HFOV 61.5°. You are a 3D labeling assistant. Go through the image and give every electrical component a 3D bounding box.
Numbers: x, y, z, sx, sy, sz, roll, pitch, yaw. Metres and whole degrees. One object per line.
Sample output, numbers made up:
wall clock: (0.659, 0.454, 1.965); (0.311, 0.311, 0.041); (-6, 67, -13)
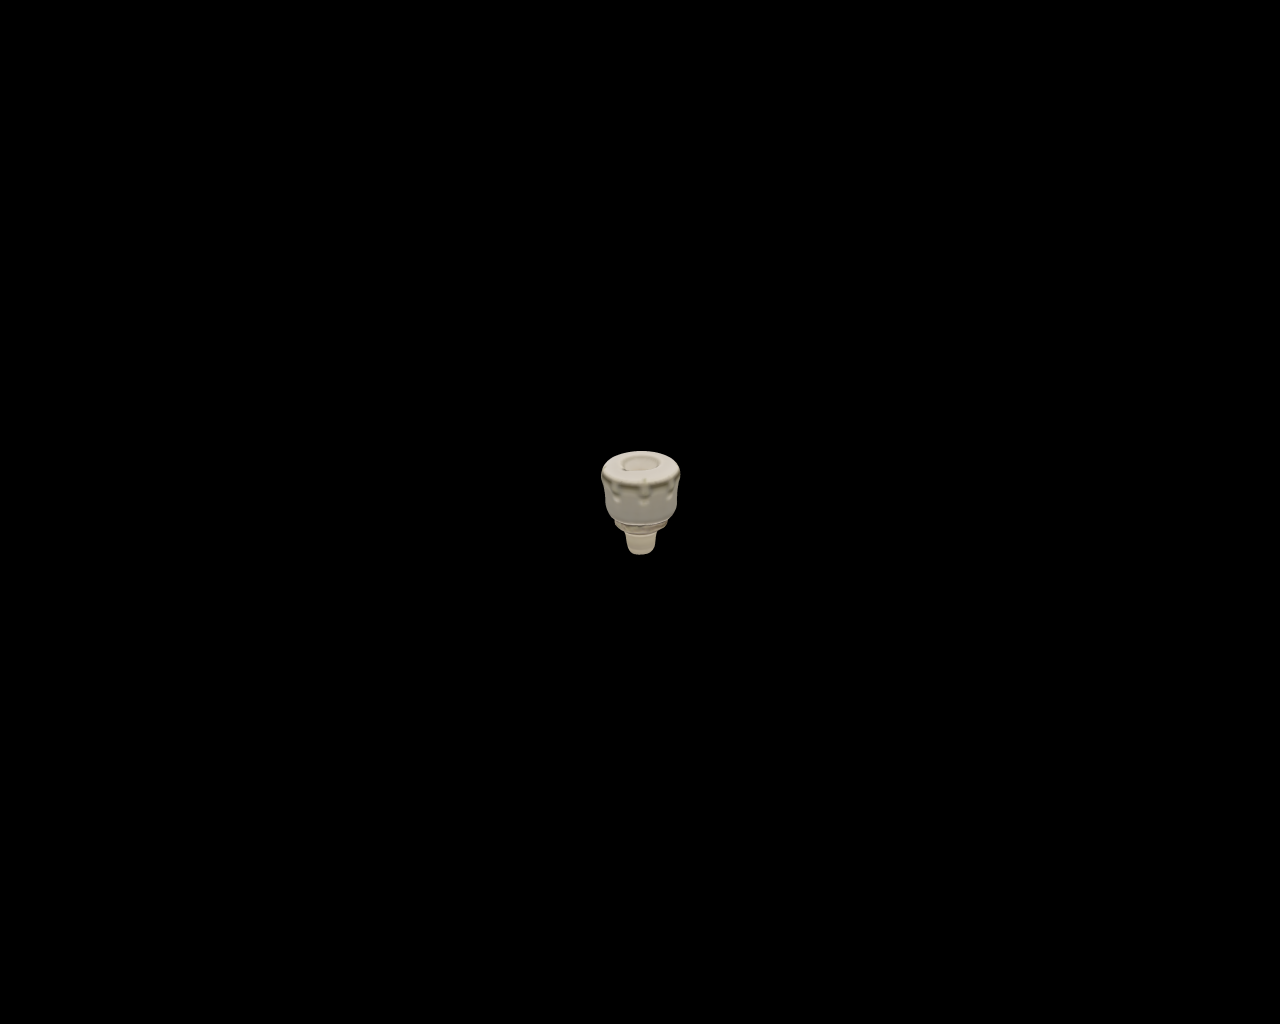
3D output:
electrical component: (0.001, -0.003, 0.650); (0.048, 0.062, 0.048); (0, 26, 0)
